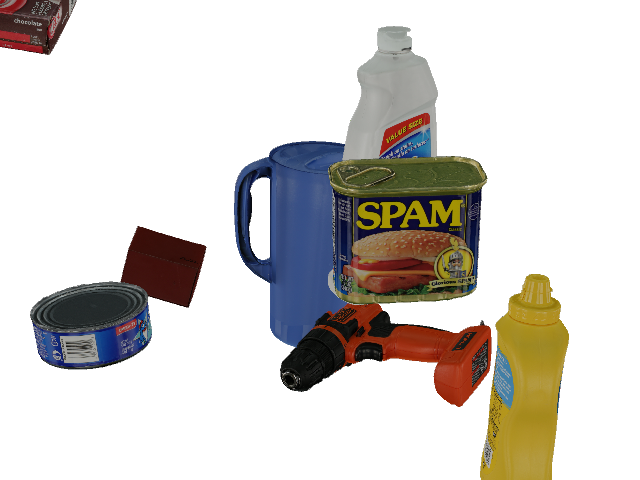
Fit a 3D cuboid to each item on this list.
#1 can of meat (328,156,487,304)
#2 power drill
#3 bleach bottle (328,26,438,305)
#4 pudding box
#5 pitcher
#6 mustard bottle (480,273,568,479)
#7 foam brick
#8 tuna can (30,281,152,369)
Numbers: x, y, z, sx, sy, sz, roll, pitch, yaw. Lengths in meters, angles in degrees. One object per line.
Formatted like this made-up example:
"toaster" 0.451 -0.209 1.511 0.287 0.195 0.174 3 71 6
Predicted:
"can of meat" 0.057 -0.007 0.712 0.102 0.084 0.057 -2 24 -3
"power drill" 0.071 0.119 1.114 0.188 0.057 0.184 10 26 27
"bleach bottle" 0.059 -0.070 0.992 0.102 0.251 0.068 -10 24 -23
"pudding box" -0.252 -0.198 0.874 0.090 0.039 0.113 9 36 -3
"pitcher" -0.013 0.007 1.307 0.149 0.243 0.144 16 24 28
"mustard bottle" 0.168 0.120 0.874 0.058 0.192 0.096 3 18 1
"foam brick" -0.167 0.028 1.131 0.078 0.051 0.053 17 29 -4
"tuna can" -0.168 0.062 0.787 0.086 0.034 0.086 -4 20 1
